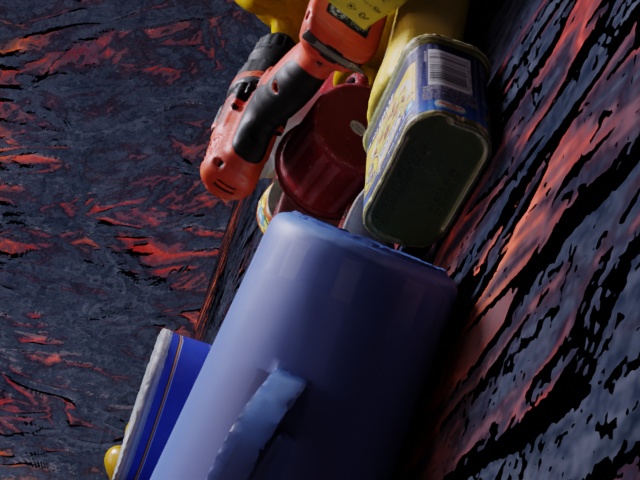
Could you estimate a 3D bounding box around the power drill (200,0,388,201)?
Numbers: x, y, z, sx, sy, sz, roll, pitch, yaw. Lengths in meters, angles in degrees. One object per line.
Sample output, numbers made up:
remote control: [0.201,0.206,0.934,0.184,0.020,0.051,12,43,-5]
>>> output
power drill: [-0.017,-0.138,0.823,0.188,0.057,0.184,-44,23,46]

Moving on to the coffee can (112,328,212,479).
coffee can: [-0.052,0.127,0.696,0.103,0.140,0.103,-162,91,-82]

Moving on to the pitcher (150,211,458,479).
pitcher: [-0.020,0.112,0.563,0.149,0.144,0.243,25,93,60]

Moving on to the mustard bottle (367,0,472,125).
mustard bottle: [0.078,-0.158,0.748,0.096,0.058,0.191,98,-175,-59]

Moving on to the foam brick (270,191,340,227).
foam brick: [-0.006,0.001,0.898,0.051,0.078,0.053,-81,12,-45]

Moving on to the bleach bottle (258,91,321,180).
bleach bottle: [-0.026,-0.133,1.171,0.103,0.068,0.250,-63,-3,39]

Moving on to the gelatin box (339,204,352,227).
gelatin box: [0.023,0.022,0.824,0.073,0.030,0.089,-107,36,-76]

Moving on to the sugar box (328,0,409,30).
sugar box: [0.081,-0.213,0.668,0.177,0.048,0.093,-30,37,43]

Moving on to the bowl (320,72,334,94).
bowl: [0.040,-0.188,1.100,0.162,0.055,0.162,-162,91,-83]

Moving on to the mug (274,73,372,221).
mug: [0.021,-0.084,0.867,0.082,0.093,0.117,132,154,-60]

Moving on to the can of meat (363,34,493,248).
can of meat: [0.063,-0.057,0.639,0.084,0.057,0.102,-83,14,-50]
